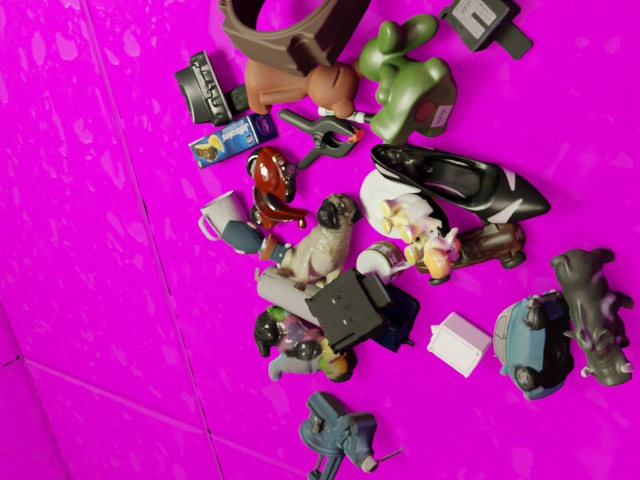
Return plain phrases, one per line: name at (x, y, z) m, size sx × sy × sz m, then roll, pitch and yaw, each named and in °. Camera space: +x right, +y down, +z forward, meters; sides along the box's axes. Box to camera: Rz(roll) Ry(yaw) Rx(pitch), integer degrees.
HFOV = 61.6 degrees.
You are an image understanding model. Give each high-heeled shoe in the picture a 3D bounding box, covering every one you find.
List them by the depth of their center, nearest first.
high-heeled shoe at (0.190, -0.091, 0.762) m, size 0.249 × 0.145 × 0.086 m, roll 18°, pitch 87°, yaw 47°

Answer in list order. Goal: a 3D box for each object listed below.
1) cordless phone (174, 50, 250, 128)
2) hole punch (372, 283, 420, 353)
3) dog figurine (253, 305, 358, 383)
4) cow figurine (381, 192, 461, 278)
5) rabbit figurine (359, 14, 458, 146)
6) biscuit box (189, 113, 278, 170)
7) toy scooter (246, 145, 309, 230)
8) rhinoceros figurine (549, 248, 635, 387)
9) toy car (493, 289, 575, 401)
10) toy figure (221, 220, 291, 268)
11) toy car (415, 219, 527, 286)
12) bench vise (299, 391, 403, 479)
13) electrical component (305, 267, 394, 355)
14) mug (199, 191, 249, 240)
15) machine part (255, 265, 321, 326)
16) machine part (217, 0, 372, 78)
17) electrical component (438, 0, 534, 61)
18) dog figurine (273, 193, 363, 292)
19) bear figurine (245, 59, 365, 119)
cordless phone at (-0.176, -0.307, 1.036) m, size 0.184 × 0.089 × 0.146 m, roll -16°, pitch 99°, yaw 32°
hole punch at (0.109, 0.148, 0.991) m, size 0.142 × 0.092 × 0.115 m, roll 29°, pitch 130°, yaw 23°
dog figurine at (-0.018, 0.209, 1.115) m, size 0.219 × 0.108 × 0.191 m, roll -19°, pitch 94°, yaw 39°
cow figurine at (0.168, -0.011, 0.822) m, size 0.068 × 0.098 × 0.167 m, roll 80°, pitch 162°, yaw -44°
rabbit figurine at (0.109, -0.244, 0.780) m, size 0.170 × 0.121 × 0.159 m, roll 56°, pitch 155°, yaw 31°
biscuit box at (-0.177, -0.199, 1.082) m, size 0.203 × 0.063 × 0.059 m, roll -14°, pitch 102°, yaw 43°
toy scooter at (-0.077, -0.087, 1.042) m, size 0.135 × 0.075 × 0.183 m, roll 27°, pitch 131°, yaw 30°
rhinoceros figurine at (0.375, 0.101, 0.728) m, size 0.073 × 0.112 × 0.190 m, roll -18°, pitch 90°, yaw 41°
toy car at (0.314, 0.151, 0.812) m, size 0.103 × 0.109 × 0.161 m, roll 11°, pitch 109°, yaw 55°
toy figure at (-0.126, 0.007, 1.117) m, size 0.154 × 0.058 × 0.064 m, roll 24°, pitch 125°, yaw -13°
toy car at (0.227, 0.017, 0.854) m, size 0.202 × 0.053 × 0.089 m, roll -20°, pitch 99°, yaw 43°
bench vise at (0.033, 0.455, 1.160) m, size 0.224 × 0.129 × 0.240 m, roll 32°, pitch 110°, yaw 34°
electrical component at (0.057, 0.116, 0.919) m, size 0.134 × 0.058 × 0.115 m, roll -35°, pitch 68°, yaw 10°
mug at (-0.201, -0.036, 1.155) m, size 0.081 × 0.109 × 0.107 m, roll -18°, pitch 110°, yaw 43°
machine part at (-0.044, 0.115, 1.108) m, size 0.244 × 0.079 × 0.079 m, roll 21°, pitch 122°, yaw 31°
machine part at (-0.039, -0.362, 0.805) m, size 0.201 × 0.087 × 0.201 m, roll 29°, pitch 88°, yaw 27°
electrical component at (0.225, -0.287, 0.716) m, size 0.119 × 0.048 × 0.075 m, roll 54°, pitch 134°, yaw 9°
dog figurine at (0.002, -0.002, 1.023) m, size 0.173 × 0.121 × 0.190 m, roll 25°, pitch 98°, yaw 54°
bear figurine at (-0.022, -0.264, 0.906) m, size 0.196 × 0.132 × 0.120 m, roll 15°, pitch 85°, yaw 2°
